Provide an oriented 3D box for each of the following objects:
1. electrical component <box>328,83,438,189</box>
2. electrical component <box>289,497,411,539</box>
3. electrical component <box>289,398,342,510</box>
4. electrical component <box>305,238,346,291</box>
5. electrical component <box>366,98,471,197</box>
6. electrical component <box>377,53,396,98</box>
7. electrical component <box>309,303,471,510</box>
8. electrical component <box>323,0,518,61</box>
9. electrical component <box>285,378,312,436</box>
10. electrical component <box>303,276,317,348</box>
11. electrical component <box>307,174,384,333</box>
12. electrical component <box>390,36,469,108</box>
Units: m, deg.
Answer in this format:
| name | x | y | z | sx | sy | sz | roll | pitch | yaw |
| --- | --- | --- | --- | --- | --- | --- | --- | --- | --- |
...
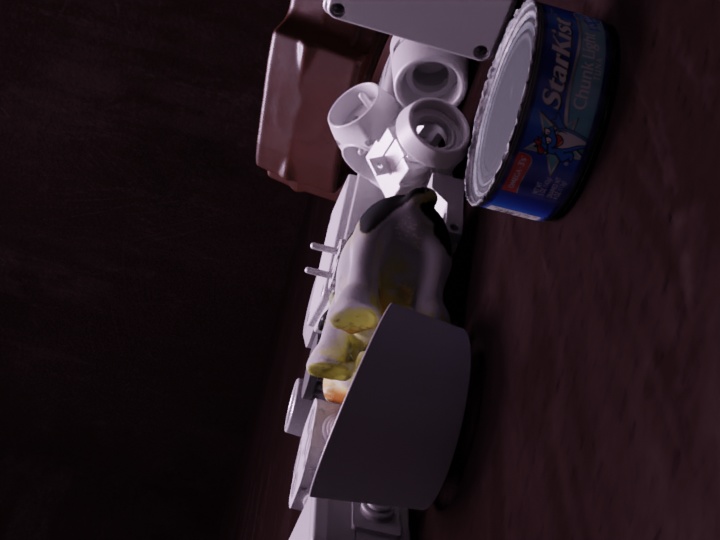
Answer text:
| name | x | y | z | sx | sy | sz | roll | pitch | yaw |
| --- | --- | --- | --- | --- | --- | --- | --- | --- | --- |
| electrical component | 0.028 | -0.090 | 0.760 | 0.079 | 0.077 | 0.044 | 8 | 59 | 47 |
| electrical component | -0.010 | 0.154 | 0.563 | 0.061 | 0.061 | 0.096 | -90 | 15 | -67 |
| electrical component | -0.014 | 0.126 | 0.710 | 0.080 | 0.051 | 0.080 | -166 | 90 | -84 |
| electrical component | 0.000 | 0.000 | 0.754 | 0.047 | 0.076 | 0.083 | 119 | 164 | -68 |
| electrical component | 0.039 | -0.075 | 0.674 | 0.048 | 0.066 | 0.055 | 65 | 149 | 19 |
| electrical component | 0.037 | -0.124 | 0.823 | 0.089 | 0.050 | 0.055 | 121 | 163 | -71 |
| electrical component | 0.015 | 0.066 | 0.518 | 0.099 | 0.064 | 0.099 | -166 | 90 | -84 |
| electrical component | 0.044 | -0.190 | 0.625 | 0.108 | 0.109 | 0.056 | 110 | 174 | -46 |
| electrical component | -0.039 | 0.126 | 0.968 | 0.055 | 0.047 | 0.055 | -166 | 90 | -84 |
| electrical component | -0.020 | 0.036 | 0.977 | 0.080 | 0.051 | 0.080 | -166 | 90 | -84 |
| electrical component | 0.001 | -0.008 | 0.860 | 0.108 | 0.056 | 0.108 | 122 | 161 | -72 |
| electrical component | 0.048 | -0.138 | 0.736 | 0.047 | 0.055 | 0.055 | -88 | 12 | -45 |
